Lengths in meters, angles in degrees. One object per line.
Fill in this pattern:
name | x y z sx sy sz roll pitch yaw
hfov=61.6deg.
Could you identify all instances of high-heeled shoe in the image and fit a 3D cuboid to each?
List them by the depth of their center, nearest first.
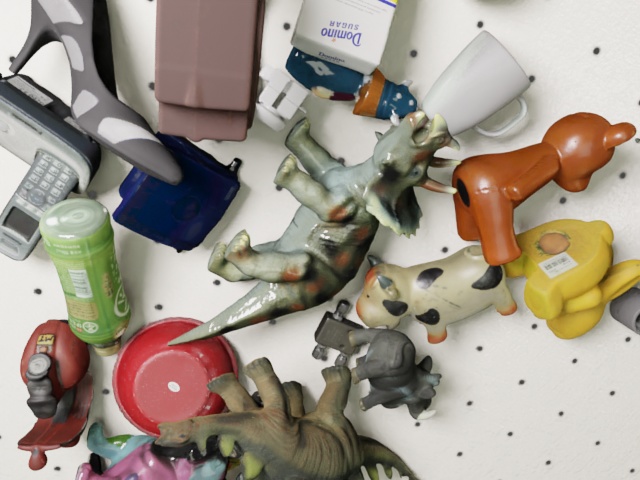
high-heeled shoe | -0.199 -0.171 0.538 0.249 0.086 0.145 37 84 5

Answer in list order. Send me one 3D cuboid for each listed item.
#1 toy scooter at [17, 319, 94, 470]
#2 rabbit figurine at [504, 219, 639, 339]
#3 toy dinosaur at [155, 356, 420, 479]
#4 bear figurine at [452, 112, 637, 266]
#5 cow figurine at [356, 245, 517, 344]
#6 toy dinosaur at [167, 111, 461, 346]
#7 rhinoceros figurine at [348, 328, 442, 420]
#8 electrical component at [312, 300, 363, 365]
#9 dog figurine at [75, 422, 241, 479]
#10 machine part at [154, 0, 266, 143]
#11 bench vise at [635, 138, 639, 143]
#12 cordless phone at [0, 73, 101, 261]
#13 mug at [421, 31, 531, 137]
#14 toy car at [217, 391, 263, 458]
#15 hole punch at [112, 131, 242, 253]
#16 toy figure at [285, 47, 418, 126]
toy scooter | -0.328 0.196 0.659 0.075 0.135 0.183 0 108 -4
rabbit figurine | 0.327 0.054 0.702 0.162 0.122 0.173 -31 124 -4
toy dinosaur | -0.002 0.265 0.682 0.105 0.198 0.471 -31 147 31
bear figurine | 0.260 -0.070 0.636 0.196 0.120 0.131 -19 114 -5
cow figurine | 0.139 0.063 0.686 0.195 0.085 0.127 -21 116 4
toy dinosaur | -0.004 0.004 0.639 0.192 0.131 0.404 31 110 -15
rhinoceros figurine | 0.101 0.176 0.706 0.112 0.073 0.190 -15 137 11
electrical component | 0.028 0.128 0.730 0.063 0.021 0.094 22 105 -13
dog figurine | -0.220 0.338 0.737 0.219 0.108 0.191 12 107 -12
machine part | -0.099 -0.200 0.505 0.087 0.201 0.200 5 108 -9
bench vise | 0.505 -0.024 0.679 0.241 0.129 0.223 -9 101 -24
cordless phone | -0.338 -0.075 0.592 0.146 0.089 0.184 36 107 -16
mug | 0.178 -0.163 0.617 0.107 0.081 0.109 -38 116 19
toy car | -0.068 0.302 0.751 0.053 0.089 0.202 -11 120 41
hole punch | -0.163 -0.051 0.615 0.115 0.092 0.142 34 99 -19
toy figure | 0.038 -0.177 0.604 0.154 0.058 0.064 24 104 -15
